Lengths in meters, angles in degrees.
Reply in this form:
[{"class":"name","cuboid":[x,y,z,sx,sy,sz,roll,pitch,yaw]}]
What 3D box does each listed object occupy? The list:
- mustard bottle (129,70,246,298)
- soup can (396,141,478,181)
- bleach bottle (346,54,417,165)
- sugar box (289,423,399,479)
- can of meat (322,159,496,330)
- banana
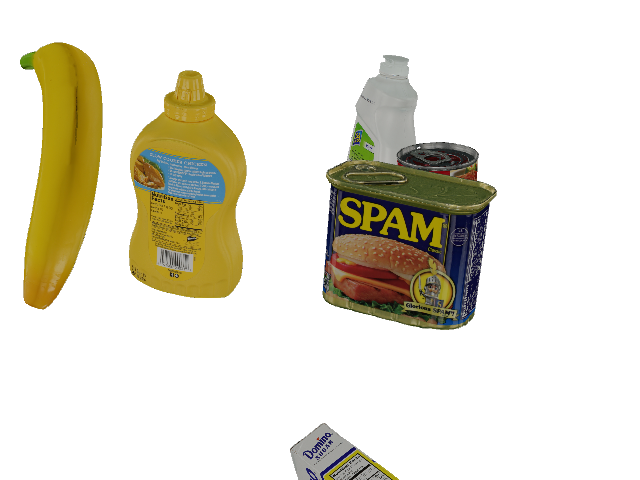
[{"class":"mustard bottle","cuboid":[-0.110,-0.048,0.886,0.096,0.192,0.058,12,30,13]},{"class":"soup can","cuboid":[0.098,-0.025,0.902,0.068,0.102,0.068,-2,22,1]},{"class":"bleach bottle","cuboid":[0.067,-0.073,1.161,0.068,0.251,0.103,-3,23,-29]},{"class":"sugar box","cuboid":[0.052,0.225,0.835,0.048,0.093,0.176,-35,40,-27]},{"class":"can of meat","cuboid":[0.052,0.003,0.664,0.102,0.084,0.057,14,22,23]},{"class":"banana","cuboid":[-0.160,-0.056,0.663,0.037,0.198,0.070,13,-37,-30]}]
